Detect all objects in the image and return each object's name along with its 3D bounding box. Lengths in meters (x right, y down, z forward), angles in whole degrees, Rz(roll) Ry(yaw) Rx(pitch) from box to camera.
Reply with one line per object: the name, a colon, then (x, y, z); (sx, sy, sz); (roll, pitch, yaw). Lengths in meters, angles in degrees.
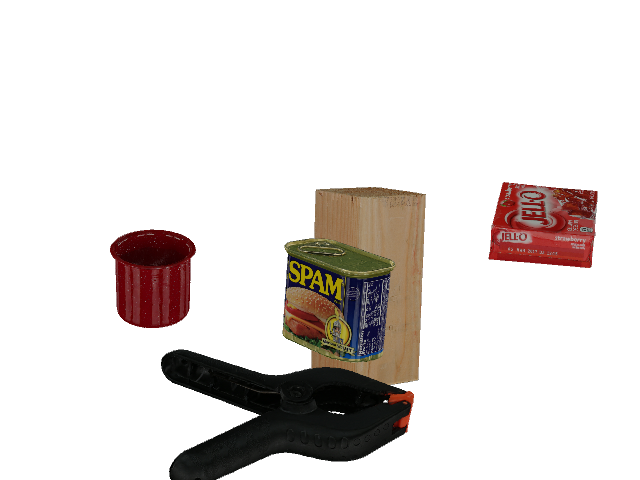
can of meat: (0.013, 0.051, 0.925); (0.057, 0.084, 0.102); (-10, 20, -42)
gelatin box: (0.166, -0.013, 0.792); (0.073, 0.030, 0.089); (6, 25, 14)
mug: (-0.194, 0.040, 1.193); (0.093, 0.081, 0.117); (-20, 35, -39)
wood block: (0.051, 0.048, 1.170); (0.090, 0.206, 0.091); (-4, 10, -35)
clamp: (-0.023, 0.118, 0.691); (0.171, 0.039, 0.120); (4, 36, -3)
